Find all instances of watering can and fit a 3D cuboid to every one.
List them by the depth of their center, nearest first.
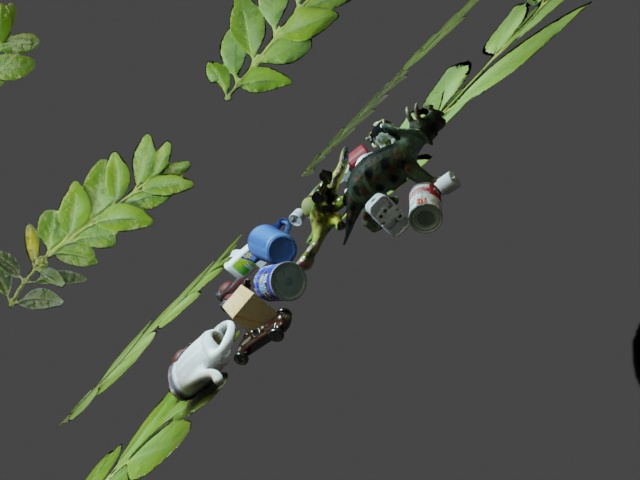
[{"bbox_3d":[-0.308,0.332,1.349,0.223,0.103,0.352,-45,14,8],"label":"watering can"}]

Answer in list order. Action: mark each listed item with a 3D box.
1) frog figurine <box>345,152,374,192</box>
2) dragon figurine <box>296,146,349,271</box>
[{"bbox_3d":[0.128,-0.186,1.531,0.158,0.121,0.140,-20,47,37],"label":"frog figurine"},{"bbox_3d":[0.005,-0.077,1.530,0.237,0.122,0.420,-57,10,48],"label":"dragon figurine"}]
